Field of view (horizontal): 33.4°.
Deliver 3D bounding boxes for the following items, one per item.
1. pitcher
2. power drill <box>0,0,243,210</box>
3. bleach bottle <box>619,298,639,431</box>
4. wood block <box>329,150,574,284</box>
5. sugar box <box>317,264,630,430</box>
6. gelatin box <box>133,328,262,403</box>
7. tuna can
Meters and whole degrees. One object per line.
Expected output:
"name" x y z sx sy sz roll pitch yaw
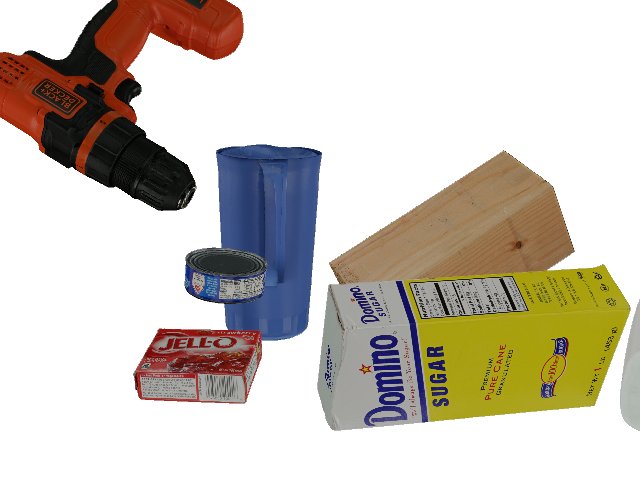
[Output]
"pitcher" -0.067 0.002 1.356 0.145 0.243 0.148 10 15 37
"power drill" -0.138 -0.124 0.815 0.184 0.187 0.057 32 -34 6
"bleach bottle" 0.277 0.061 0.759 0.103 0.068 0.250 11 22 19
"wood block" 0.126 0.017 1.026 0.206 0.090 0.090 -32 35 -6
"sugar box" 0.090 0.066 0.651 0.176 0.093 0.048 -6 42 -12
"gelatin box" -0.097 0.099 0.855 0.089 0.030 0.073 1 23 8
"tuna can" -0.099 0.037 1.117 0.086 0.034 0.086 5 17 -2
